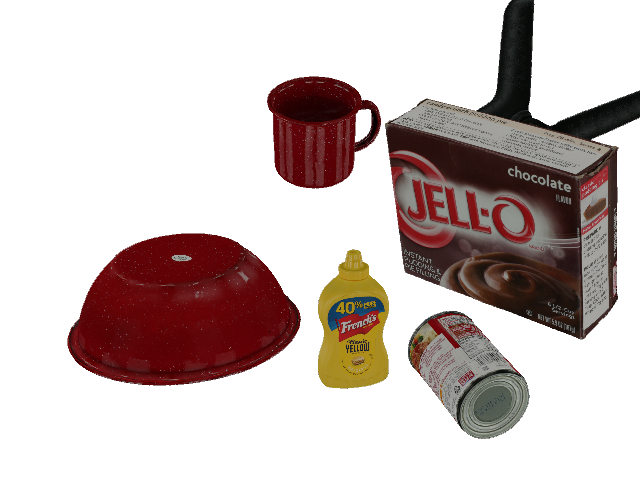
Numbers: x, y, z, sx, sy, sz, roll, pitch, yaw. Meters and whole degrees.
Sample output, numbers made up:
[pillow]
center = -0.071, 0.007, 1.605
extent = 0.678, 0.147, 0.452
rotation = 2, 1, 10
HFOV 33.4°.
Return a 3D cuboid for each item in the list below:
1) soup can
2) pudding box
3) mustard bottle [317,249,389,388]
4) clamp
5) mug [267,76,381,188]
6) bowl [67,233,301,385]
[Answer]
[soup can]
center = 0.126, 0.114, 0.917
extent = 0.068, 0.068, 0.102
rotation = 0, 25, -22
[pudding box]
center = 0.088, -0.013, 0.520
extent = 0.114, 0.090, 0.039
rotation = 19, 43, 38
[mustard bottle]
center = 0.045, 0.104, 1.446
extent = 0.096, 0.192, 0.058
rotation = -4, 21, -10
[clamp]
center = 0.149, -0.070, 0.722
extent = 0.120, 0.171, 0.039
rotation = 27, -7, 3
[mug]
center = 0.005, -0.109, 1.072
extent = 0.117, 0.081, 0.093
rotation = -14, 40, -17
[bowl]
center = -0.095, 0.037, 0.733
extent = 0.162, 0.055, 0.162
rotation = -2, 22, 1
